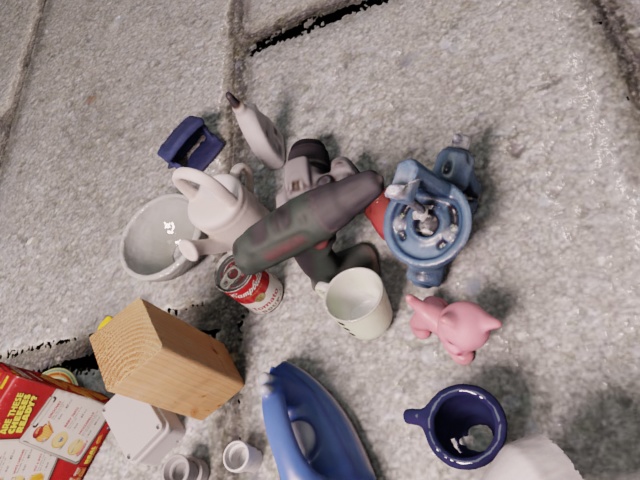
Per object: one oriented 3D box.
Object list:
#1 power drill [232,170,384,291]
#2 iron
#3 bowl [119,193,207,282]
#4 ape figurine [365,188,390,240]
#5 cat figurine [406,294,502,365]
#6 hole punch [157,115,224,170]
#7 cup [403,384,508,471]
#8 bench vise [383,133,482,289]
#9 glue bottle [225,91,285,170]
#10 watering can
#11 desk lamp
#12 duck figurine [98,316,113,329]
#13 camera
[{"bbox_3d":[0.007,0.003,0.790,0.229,0.209,0.075,-22,57,13],"label":"power drill"},{"bbox_3d":[-0.030,0.247,0.718,0.118,0.142,0.257,-33,55,6],"label":"iron"},{"bbox_3d":[-0.259,0.006,0.996,0.167,0.075,0.167,-11,60,20],"label":"bowl"},{"bbox_3d":[0.099,-0.044,0.843,0.077,0.092,0.076,6,67,28],"label":"ape figurine"},{"bbox_3d":[0.163,0.103,0.718,0.127,0.118,0.067,28,78,34],"label":"cat figurine"},{"bbox_3d":[-0.259,-0.185,1.088,0.100,0.091,0.109,34,82,35],"label":"hole punch"},{"bbox_3d":[0.162,0.222,0.669,0.117,0.095,0.092,1,65,26],"label":"cup"},{"bbox_3d":[0.138,-0.063,0.756,0.121,0.220,0.207,-4,63,24],"label":"bench vise"},{"bbox_3d":[-0.112,-0.195,0.973,0.037,0.174,0.078,-14,59,19],"label":"glue bottle"},{"bbox_3d":[-0.160,-0.048,0.904,0.100,0.195,0.173,-8,61,22],"label":"watering can"},{"bbox_3d":[0.167,0.289,0.557,0.203,0.214,0.117,-31,55,7],"label":"desk lamp"},{"bbox_3d":[-0.326,0.152,0.943,0.077,0.086,0.104,-7,61,22],"label":"duck figurine"},{"bbox_3d":[-0.004,-0.104,0.919,0.143,0.101,0.137,-15,59,18],"label":"camera"}]
